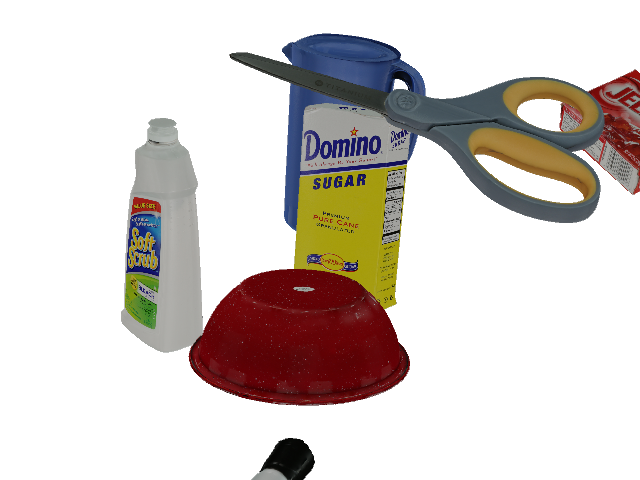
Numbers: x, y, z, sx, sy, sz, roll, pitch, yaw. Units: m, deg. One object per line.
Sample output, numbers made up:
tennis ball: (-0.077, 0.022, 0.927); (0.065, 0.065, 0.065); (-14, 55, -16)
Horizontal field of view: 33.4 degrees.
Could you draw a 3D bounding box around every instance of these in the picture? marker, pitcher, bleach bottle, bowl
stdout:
marker: (-0.032, 0.113, 0.416); (0.020, 0.020, 0.121); (0, 21, 24)
pitcher: (0.028, -0.126, 1.324); (0.144, 0.243, 0.149); (-4, 25, -22)
bleach bottle: (-0.171, -0.010, 1.140); (0.067, 0.251, 0.103); (-18, 33, -36)
bowl: (-0.014, 0.060, 0.770); (0.162, 0.055, 0.162); (2, 17, -1)

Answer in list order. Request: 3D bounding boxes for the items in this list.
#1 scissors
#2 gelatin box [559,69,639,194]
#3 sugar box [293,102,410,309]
scissors: (0.060, -0.076, 0.556); (0.202, 0.096, 0.016); (32, -33, 17)
gelatin box: (0.234, -0.083, 0.797); (0.073, 0.030, 0.089); (-25, 52, -17)
sugar box: (0.026, -0.030, 0.955); (0.093, 0.176, 0.048); (11, 17, 33)
